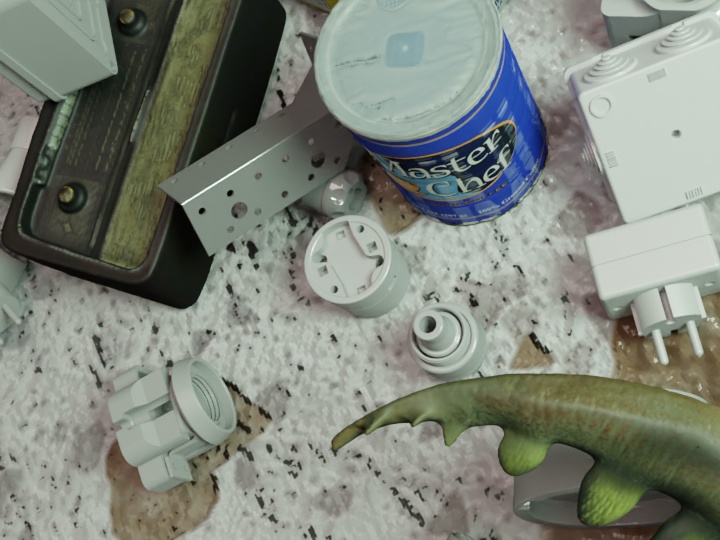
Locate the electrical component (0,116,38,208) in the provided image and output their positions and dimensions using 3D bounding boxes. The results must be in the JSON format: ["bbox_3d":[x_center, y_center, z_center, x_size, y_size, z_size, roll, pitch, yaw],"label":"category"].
[{"bbox_3d":[-0.238,-0.078,0.777,0.044,0.044,0.065,8,72,22],"label":"electrical component"}]

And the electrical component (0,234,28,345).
[{"bbox_3d":[-0.265,0.020,0.753,0.079,0.044,0.077,41,90,26],"label":"electrical component"}]

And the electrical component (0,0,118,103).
[{"bbox_3d":[-0.209,-0.164,0.673,0.057,0.113,0.078,-20,68,12],"label":"electrical component"}]

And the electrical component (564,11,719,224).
[{"bbox_3d":[0.171,-0.082,0.596,0.100,0.099,0.048,-21,23,13],"label":"electrical component"}]

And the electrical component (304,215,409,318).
[{"bbox_3d":[0.000,0.000,0.659,0.055,0.047,0.055,-6,71,19],"label":"electrical component"}]

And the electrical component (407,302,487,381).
[{"bbox_3d":[0.048,0.039,0.621,0.043,0.062,0.043,-6,71,18],"label":"electrical component"}]

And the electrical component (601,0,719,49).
[{"bbox_3d":[0.242,-0.180,0.620,0.186,0.060,0.105,7,76,22],"label":"electrical component"}]

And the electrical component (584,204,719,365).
[{"bbox_3d":[0.167,0.014,0.593,0.066,0.047,0.076,-16,68,15],"label":"electrical component"}]

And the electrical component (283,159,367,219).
[{"bbox_3d":[-0.028,-0.056,0.695,0.061,0.035,0.035,24,83,28],"label":"electrical component"}]

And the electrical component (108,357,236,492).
[{"bbox_3d":[-0.114,0.090,0.668,0.057,0.058,0.078,-28,65,13],"label":"electrical component"}]

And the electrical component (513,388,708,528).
[{"bbox_3d":[0.131,0.092,0.551,0.108,0.108,0.060,-9,64,18],"label":"electrical component"}]
